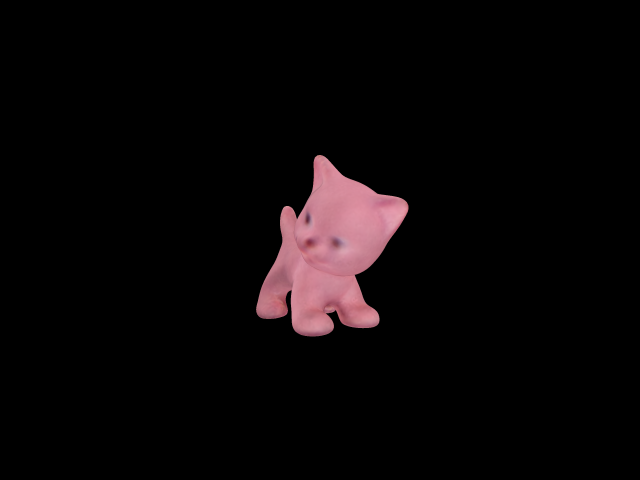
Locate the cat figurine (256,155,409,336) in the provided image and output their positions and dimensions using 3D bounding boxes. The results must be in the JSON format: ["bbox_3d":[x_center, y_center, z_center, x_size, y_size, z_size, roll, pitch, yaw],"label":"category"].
[{"bbox_3d":[0.004,0.001,0.400,0.067,0.118,0.127,-2,4,-30],"label":"cat figurine"}]
